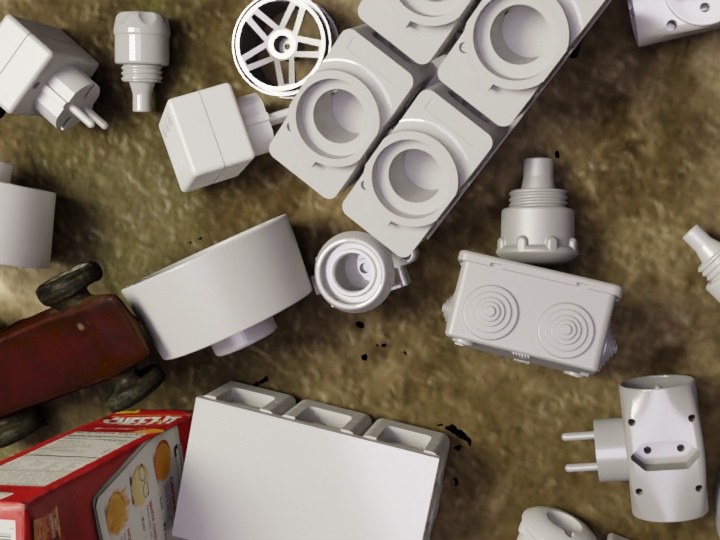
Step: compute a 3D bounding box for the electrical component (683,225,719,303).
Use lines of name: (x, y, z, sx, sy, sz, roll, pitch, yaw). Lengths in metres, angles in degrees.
electrical component: (0.210, 0.000, 0.612, 0.035, 0.035, 0.061, -45, 83, 12)

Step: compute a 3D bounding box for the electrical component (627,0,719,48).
electrical component: (0.185, -0.172, 0.597, 0.077, 0.044, 0.079, -12, 93, 13)

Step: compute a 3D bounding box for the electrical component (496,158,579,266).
electrical component: (0.104, -0.034, 0.628, 0.048, 0.048, 0.062, 1, 88, 12)

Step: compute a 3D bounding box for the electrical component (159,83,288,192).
electrical component: (-0.077, -0.085, 0.656, 0.077, 0.066, 0.047, -19, 91, -16)

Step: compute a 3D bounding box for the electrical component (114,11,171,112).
electrical component: (-0.137, -0.130, 0.676, 0.035, 0.035, 0.061, 3, 98, 12)

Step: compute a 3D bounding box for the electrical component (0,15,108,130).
electrical component: (-0.190, -0.114, 0.673, 0.077, 0.066, 0.047, 41, 102, 6)

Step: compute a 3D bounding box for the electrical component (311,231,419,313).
electrical component: (0.000, 0.000, 0.647, 0.066, 0.055, 0.048, -19, 91, 13)

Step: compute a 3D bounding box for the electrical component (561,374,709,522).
electrical component: (0.159, 0.104, 0.627, 0.079, 0.043, 0.077, -6, 94, 13)

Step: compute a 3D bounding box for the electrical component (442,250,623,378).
electrical component: (0.096, 0.027, 0.607, 0.100, 0.100, 0.048, 13, 85, 11)

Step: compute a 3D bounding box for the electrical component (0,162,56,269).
electrical component: (-0.244, -0.041, 0.673, 0.108, 0.108, 0.060, 12, 91, 11)

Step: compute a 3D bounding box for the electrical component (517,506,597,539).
electrical component: (0.111, 0.177, 0.645, 0.048, 0.048, 0.062, 22, 106, 10)

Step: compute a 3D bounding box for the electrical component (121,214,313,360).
electrical component: (-0.080, 0.016, 0.642, 0.108, 0.108, 0.060, -23, 96, 13)

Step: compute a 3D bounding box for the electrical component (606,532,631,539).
electrical component: (0.152, 0.208, 0.621, 0.047, 0.076, 0.083, 20, 99, 10)

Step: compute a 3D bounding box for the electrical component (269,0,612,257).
electrical component: (0.042, -0.111, 0.600, 0.105, 0.060, 0.186, 39, 116, 4)

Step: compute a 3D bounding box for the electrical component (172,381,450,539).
electrical component: (-0.028, 0.131, 0.661, 0.150, 0.062, 0.089, 13, 97, 11)
